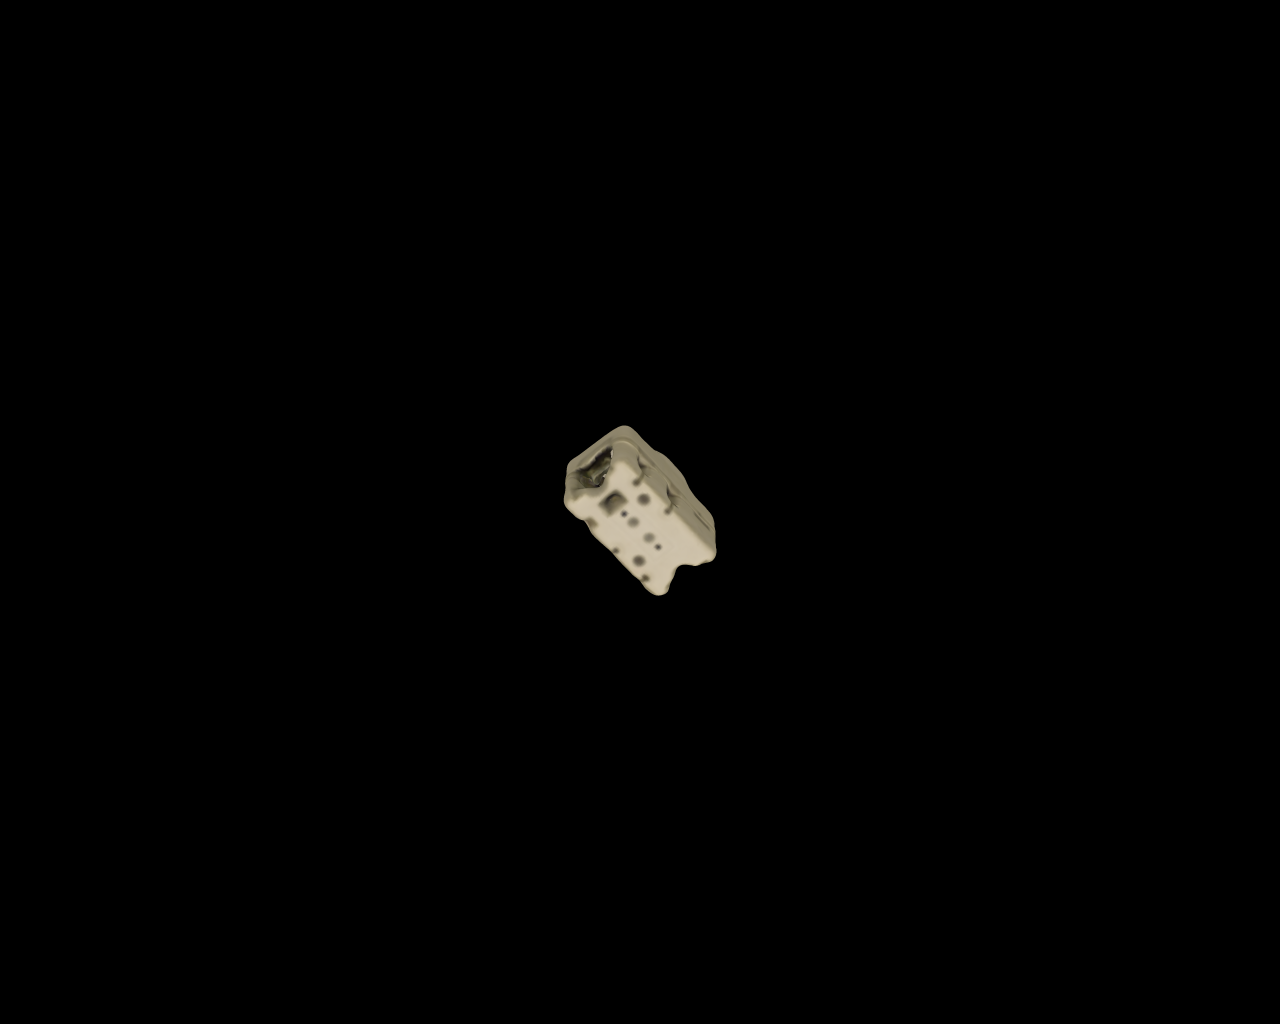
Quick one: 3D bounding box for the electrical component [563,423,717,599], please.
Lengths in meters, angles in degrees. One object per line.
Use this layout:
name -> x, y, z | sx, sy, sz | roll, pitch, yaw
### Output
electrical component -> 0.001, -0.003, 0.650 | 0.050, 0.089, 0.056 | -36, 24, 18
